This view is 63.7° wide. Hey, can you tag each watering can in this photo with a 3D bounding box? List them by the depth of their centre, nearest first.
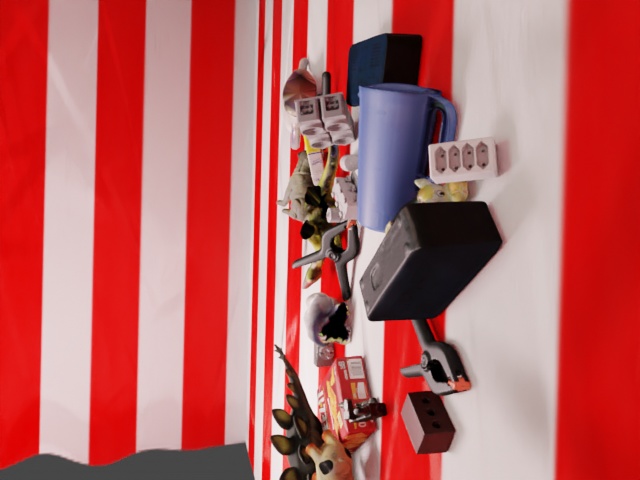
[{"bbox_3d":[-0.065,-0.462,1.621,0.222,0.104,0.352,111,164,-76],"label":"watering can"}]

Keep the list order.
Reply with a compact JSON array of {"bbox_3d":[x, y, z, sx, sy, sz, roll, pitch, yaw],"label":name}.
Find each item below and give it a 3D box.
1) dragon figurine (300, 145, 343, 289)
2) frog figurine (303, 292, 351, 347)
[{"bbox_3d":[0.004,-0.069,1.377,0.242,0.122,0.412,153,126,-82],"label":"dragon figurine"},{"bbox_3d":[0.005,0.190,1.288,0.135,0.123,0.161,63,165,-23],"label":"frog figurine"}]
